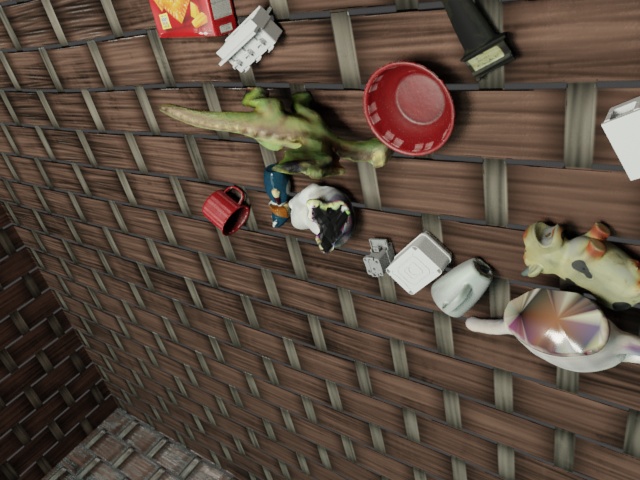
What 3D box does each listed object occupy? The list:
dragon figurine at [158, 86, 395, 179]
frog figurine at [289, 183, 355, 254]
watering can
[{"bbox_3d":[-0.059,-0.174,0.882,0.247,0.411,0.120,-124,37,-56],"label":"dragon figurine"},{"bbox_3d":[0.003,-0.055,1.091,0.136,0.123,0.161,52,176,-19],"label":"frog figurine"},{"bbox_3d":[0.377,0.155,0.877,0.348,0.105,0.221,4,161,41],"label":"watering can"}]
